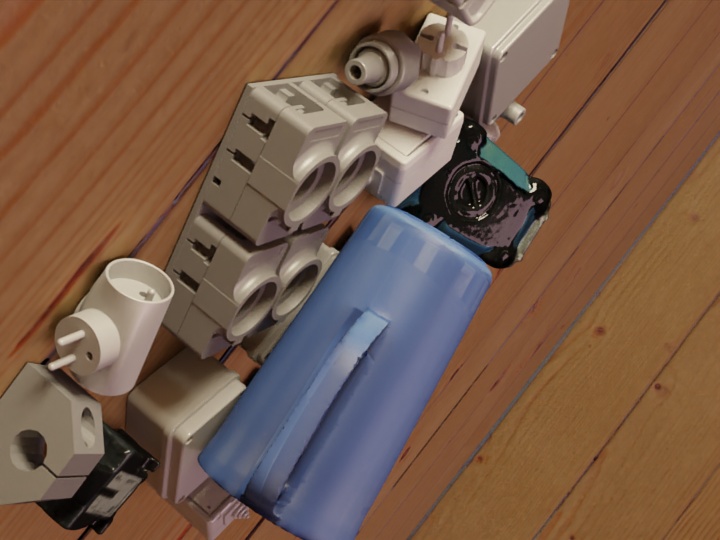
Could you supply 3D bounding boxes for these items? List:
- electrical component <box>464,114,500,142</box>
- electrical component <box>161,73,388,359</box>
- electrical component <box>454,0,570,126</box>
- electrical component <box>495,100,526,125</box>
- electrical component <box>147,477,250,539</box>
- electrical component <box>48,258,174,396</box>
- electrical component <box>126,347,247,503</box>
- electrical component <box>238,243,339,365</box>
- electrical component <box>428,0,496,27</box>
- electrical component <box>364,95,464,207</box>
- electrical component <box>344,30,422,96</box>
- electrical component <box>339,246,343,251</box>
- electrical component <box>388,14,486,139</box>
[{"bbox_3d":[0.099,-0.121,1.015,0.062,0.048,0.048,-54,165,29],"label":"electrical component"},{"bbox_3d":[-0.060,-0.035,0.735,0.105,0.060,0.186,-24,147,-58],"label":"electrical component"},{"bbox_3d":[0.120,-0.194,0.902,0.108,0.056,0.108,-47,162,-18],"label":"electrical component"},{"bbox_3d":[0.120,-0.154,0.971,0.048,0.062,0.048,-47,162,-20],"label":"electrical component"},{"bbox_3d":[-0.131,0.185,0.926,0.062,0.096,0.061,-44,161,-27],"label":"electrical component"},{"bbox_3d":[-0.158,0.040,0.654,0.079,0.044,0.077,-26,149,-57],"label":"electrical component"},{"bbox_3d":[-0.138,0.123,0.851,0.078,0.057,0.113,-40,159,-36],"label":"electrical component"},{"bbox_3d":[-0.040,0.039,0.891,0.108,0.056,0.109,-52,141,-2],"label":"electrical component"},{"bbox_3d":[0.058,-0.208,0.705,0.053,0.059,0.095,-54,163,3],"label":"electrical component"},{"bbox_3d":[0.027,-0.099,0.836,0.096,0.062,0.061,-42,160,-33],"label":"electrical component"},{"bbox_3d":[0.012,-0.141,0.743,0.062,0.043,0.043,-31,153,-53],"label":"electrical component"},{"bbox_3d":[0.000,0.000,0.978,0.047,0.055,0.055,-46,162,-10],"label":"electrical component"},{"bbox_3d":[0.059,-0.156,0.794,0.075,0.047,0.083,96,16,-60],"label":"electrical component"}]
